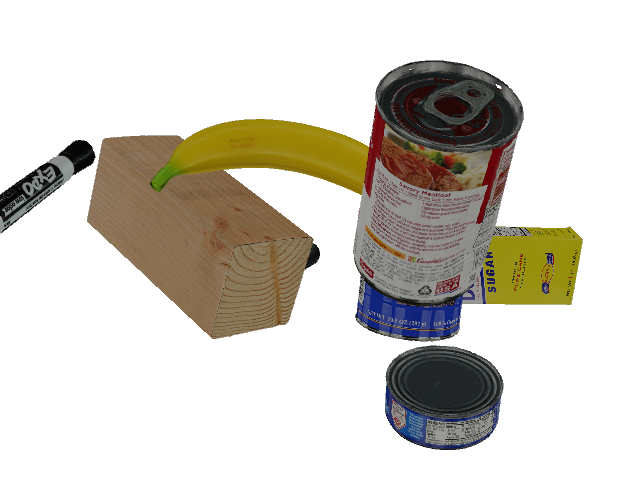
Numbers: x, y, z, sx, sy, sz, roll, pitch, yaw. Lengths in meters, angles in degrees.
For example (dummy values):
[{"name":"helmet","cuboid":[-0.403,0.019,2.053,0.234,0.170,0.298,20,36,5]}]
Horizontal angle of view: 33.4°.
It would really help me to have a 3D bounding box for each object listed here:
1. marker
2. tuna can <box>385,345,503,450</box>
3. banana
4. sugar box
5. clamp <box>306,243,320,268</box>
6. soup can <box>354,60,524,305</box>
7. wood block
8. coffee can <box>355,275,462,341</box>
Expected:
[{"name":"marker","cuboid":[-0.175,-0.032,0.656,0.020,0.020,0.121,0,28,24]},{"name":"tuna can","cuboid":[0.090,0.115,0.788,0.086,0.034,0.086,1,30,-1]},{"name":"banana","cuboid":[-0.024,-0.058,0.797,0.198,0.069,0.037,3,-22,2]},{"name":"sugar box","cuboid":[0.226,0.031,1.313,0.176,0.093,0.048,-1,21,-11]},{"name":"clamp","cuboid":[-0.070,0.048,1.249,0.120,0.039,0.171,-1,39,13]},{"name":"soup can","cuboid":[0.054,-0.026,0.518,0.068,0.102,0.068,4,43,-4]},{"name":"wood block","cuboid":[-0.113,-0.010,0.954,0.090,0.091,0.206,-7,34,-43]},{"name":"coffee can","cuboid":[0.091,0.013,1.023,0.103,0.140,0.103,5,15,-2]}]
